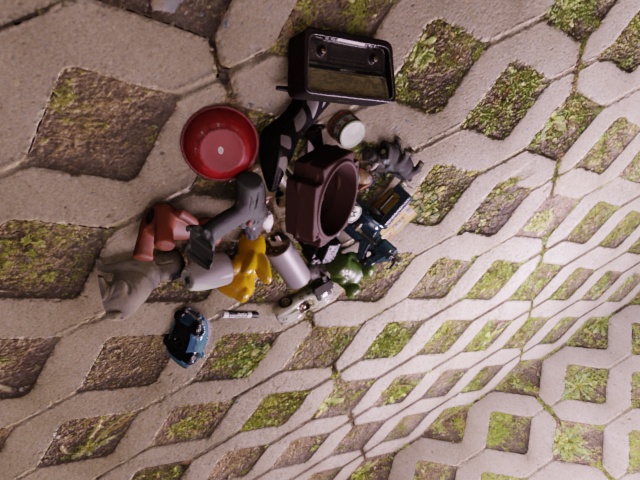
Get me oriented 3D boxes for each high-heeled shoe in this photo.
[{"bbox_3d":[-0.046,-0.223,1.148,0.145,0.086,0.248,-1,105,-37],"label":"high-heeled shoe"}]

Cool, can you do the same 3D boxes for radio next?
[{"bbox_3d":[0.047,-0.349,1.101,0.229,0.073,0.131,-4,94,-34],"label":"radio"}]

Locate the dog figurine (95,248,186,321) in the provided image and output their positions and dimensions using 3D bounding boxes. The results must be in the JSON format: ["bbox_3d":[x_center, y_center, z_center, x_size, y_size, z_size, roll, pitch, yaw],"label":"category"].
[{"bbox_3d":[-0.385,0.098,1.192,0.190,0.172,0.121,-11,145,-19],"label":"dog figurine"}]

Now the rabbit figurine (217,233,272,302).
[{"bbox_3d":[-0.189,0.056,1.325,0.122,0.163,0.173,24,95,-34],"label":"rabbit figurine"}]

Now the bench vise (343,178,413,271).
[{"bbox_3d":[0.163,-0.050,1.416,0.240,0.224,0.129,-50,162,13],"label":"bench vise"}]

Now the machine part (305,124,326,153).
[{"bbox_3d":[-0.005,-0.207,1.257,0.084,0.039,0.138,-44,142,-31],"label":"machine part"}]

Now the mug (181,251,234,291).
[{"bbox_3d":[-0.270,0.066,1.242,0.107,0.109,0.081,-20,162,-47],"label":"mug"}]

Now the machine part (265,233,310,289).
[{"bbox_3d":[-0.087,0.059,1.438,0.079,0.079,0.243,-33,142,-5],"label":"machine part"}]

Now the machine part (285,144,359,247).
[{"bbox_3d":[0.009,-0.100,1.216,0.201,0.087,0.201,-38,138,-49],"label":"machine part"}]

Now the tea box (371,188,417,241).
[{"bbox_3d":[0.182,-0.054,1.531,0.169,0.068,0.098,-42,139,8],"label":"tea box"}]

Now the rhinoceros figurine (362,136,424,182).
[{"bbox_3d":[0.184,-0.206,1.392,0.190,0.073,0.112,15,129,-45],"label":"rhinoceros figurine"}]

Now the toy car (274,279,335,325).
[{"bbox_3d":[-0.042,0.184,1.607,0.202,0.056,0.073,-27,139,-12],"label":"toy car"}]

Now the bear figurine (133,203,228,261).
[{"bbox_3d":[-0.298,-0.004,1.192,0.120,0.132,0.195,-21,147,34],"label":"bear figurine"}]

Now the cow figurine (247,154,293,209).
[{"bbox_3d":[-0.092,-0.141,1.242,0.127,0.086,0.194,-28,139,-2],"label":"cow figurine"}]

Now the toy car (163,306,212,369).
[{"bbox_3d":[-0.340,0.250,1.432,0.103,0.109,0.161,-12,127,-59],"label":"toy car"}]

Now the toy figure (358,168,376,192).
[{"bbox_3d":[0.084,-0.154,1.368,0.154,0.058,0.064,-2,112,-32],"label":"toy figure"}]

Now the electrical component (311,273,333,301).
[{"bbox_3d":[0.005,0.136,1.547,0.063,0.021,0.093,-30,140,-11],"label":"electrical component"}]

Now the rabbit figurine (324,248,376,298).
[{"bbox_3d":[0.065,0.065,1.495,0.121,0.159,0.170,-44,159,5],"label":"rabbit figurine"}]

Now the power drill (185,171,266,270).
[{"bbox_3d":[-0.191,-0.027,1.159,0.207,0.086,0.231,-37,159,-34],"label":"power drill"}]

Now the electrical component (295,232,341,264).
[{"bbox_3d":[-0.003,-0.004,1.394,0.058,0.134,0.114,-3,128,-34],"label":"electrical component"}]
